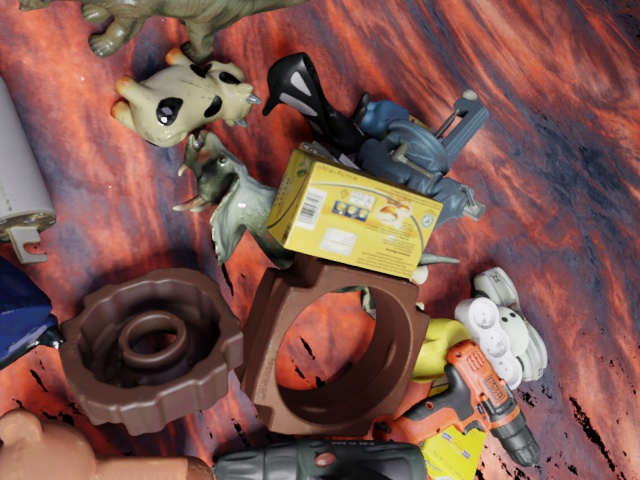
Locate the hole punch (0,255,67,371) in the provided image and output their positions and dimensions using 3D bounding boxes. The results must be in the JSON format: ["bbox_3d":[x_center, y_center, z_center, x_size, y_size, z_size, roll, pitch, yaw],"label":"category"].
[{"bbox_3d":[-0.309,0.056,0.464,0.142,0.092,0.116,32,46,18],"label":"hole punch"}]

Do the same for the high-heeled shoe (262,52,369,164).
[{"bbox_3d":[0.025,-0.199,0.821,0.248,0.145,0.086,14,61,-28],"label":"high-heeled shoe"}]

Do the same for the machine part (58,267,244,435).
[{"bbox_3d":[-0.164,0.104,0.532,0.179,0.056,0.179,1,38,-1],"label":"machine part"}]

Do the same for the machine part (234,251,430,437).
[{"bbox_3d":[0.014,0.120,0.629,0.201,0.087,0.201,14,100,-28],"label":"machine part"}]

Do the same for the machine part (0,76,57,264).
[{"bbox_3d":[-0.336,-0.085,0.547,0.079,0.079,0.243,-17,79,-40],"label":"machine part"}]

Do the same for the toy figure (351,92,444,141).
[{"bbox_3d":[0.139,-0.185,0.941,0.180,0.089,0.082,27,79,-11],"label":"toy figure"}]

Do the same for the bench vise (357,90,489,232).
[{"bbox_3d":[0.183,-0.132,0.818,0.240,0.224,0.128,-49,138,-12],"label":"bench vise"}]

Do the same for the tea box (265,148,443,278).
[{"bbox_3d":[0.039,-0.027,0.590,0.169,0.068,0.098,16,103,-30],"label":"tea box"}]

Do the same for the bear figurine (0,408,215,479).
[{"bbox_3d":[-0.189,0.226,0.456,0.195,0.120,0.132,24,30,-28],"label":"bear figurine"}]

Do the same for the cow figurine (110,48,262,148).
[{"bbox_3d":[-0.165,-0.187,0.719,0.127,0.085,0.195,43,47,-3],"label":"cow figurine"}]

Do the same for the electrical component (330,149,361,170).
[{"bbox_3d":[0.012,-0.073,0.806,0.115,0.058,0.134,42,50,-14],"label":"electrical component"}]

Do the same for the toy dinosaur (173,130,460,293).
[{"bbox_3d":[0.002,-0.001,0.697,0.404,0.192,0.131,35,14,-22],"label":"toy dinosaur"}]

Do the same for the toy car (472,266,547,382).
[{"bbox_3d":[0.328,0.144,0.924,0.073,0.056,0.201,-18,78,-40],"label":"toy car"}]

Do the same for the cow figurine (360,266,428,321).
[{"bbox_3d":[0.107,0.046,0.811,0.098,0.068,0.167,25,54,-16],"label":"cow figurine"}]

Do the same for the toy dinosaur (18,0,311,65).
[{"bbox_3d":[-0.155,-0.335,0.727,0.471,0.198,0.105,-21,84,-39],"label":"toy dinosaur"}]

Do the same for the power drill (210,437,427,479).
[{"bbox_3d":[0.018,0.249,0.525,0.232,0.207,0.086,5,78,-17],"label":"power drill"}]
